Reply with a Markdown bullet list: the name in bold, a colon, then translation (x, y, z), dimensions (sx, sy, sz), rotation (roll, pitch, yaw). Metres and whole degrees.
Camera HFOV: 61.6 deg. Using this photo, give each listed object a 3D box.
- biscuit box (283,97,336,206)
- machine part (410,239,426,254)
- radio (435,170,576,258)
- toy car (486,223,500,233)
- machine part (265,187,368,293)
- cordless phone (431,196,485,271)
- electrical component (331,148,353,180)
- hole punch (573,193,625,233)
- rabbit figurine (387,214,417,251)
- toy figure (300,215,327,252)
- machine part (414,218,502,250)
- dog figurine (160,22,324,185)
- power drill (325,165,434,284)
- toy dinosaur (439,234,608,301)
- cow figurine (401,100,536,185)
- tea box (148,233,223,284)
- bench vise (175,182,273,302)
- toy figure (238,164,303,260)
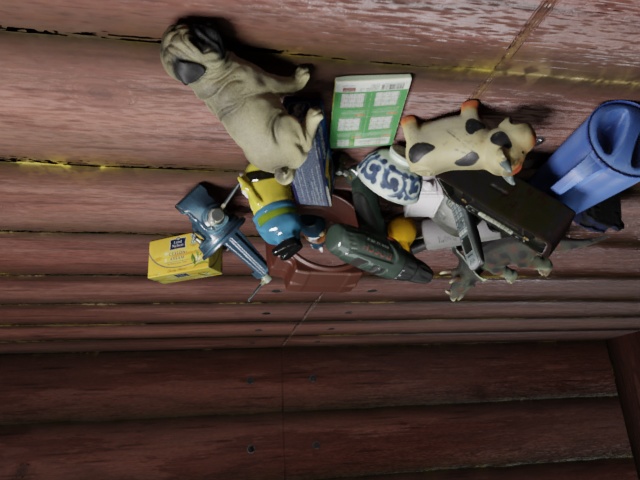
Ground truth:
- **biscuit box**: translation (-0.018, -0.133, 0.847), dimensions (0.063, 0.059, 0.202), rotation (5, 151, 11)
- **machine part**: translation (0.244, 0.007, 1.322), dimensions (0.139, 0.084, 0.039), rotation (-22, 131, 15)
- **radio**: translation (0.320, -0.065, 0.939), dimensions (0.073, 0.230, 0.131), rotation (-52, 154, 1)
- **toy car**: translation (0.418, -0.069, 1.116), dimensions (0.162, 0.109, 0.102), rotation (12, 133, -9)
- **machine part**: translation (-0.002, -0.003, 1.051), dimensions (0.201, 0.201, 0.087), rotation (3, 148, -17)
- **cordless phone**: translation (0.290, -0.017, 1.095), dimensions (0.089, 0.184, 0.146), rotation (-4, 160, -12)
- **electrical component**: translation (0.009, -0.123, 0.959), dimensions (0.078, 0.045, 0.102), rotation (14, 154, -41)
- **hole punch**: translation (0.547, -0.072, 1.097), dimensions (0.142, 0.115, 0.092), rotation (12, 163, -35)
- **rabbit figurine**: translation (0.143, -0.004, 1.194), dimensions (0.173, 0.162, 0.121), rotation (-16, 151, -18)
- **toy figure**: translation (-0.011, -0.020, 1.211), dimensions (0.058, 0.064, 0.154), rotation (-21, 158, 1)
- **machine part**: translation (0.322, -0.026, 1.226), dimensions (0.243, 0.079, 0.079), rotation (-10, 159, 18)
- **dog figurine**: translation (-0.107, -0.163, 0.665), dimensions (0.190, 0.172, 0.121), rotation (7, 148, -44)
- **power drill**: translation (0.114, -0.029, 1.004), dimensions (0.232, 0.207, 0.086), rotation (12, 161, -29)
- **toy dinosaur**: translation (0.486, 0.030, 1.365), dimensions (0.192, 0.131, 0.405), rotation (13, 148, -38)
- **cow figurine**: translation (0.229, -0.142, 0.827), dimensions (0.195, 0.127, 0.085), rotation (-8, 162, 20)
- **tea box**: translation (-0.320, 0.042, 1.281), dimensions (0.170, 0.098, 0.068), rotation (-12, 159, 19)
- **bench vise**: translation (-0.178, -0.003, 1.070), dimensions (0.240, 0.129, 0.224), rotation (46, 152, -11)
- **toy figure**: translation (-0.078, -0.058, 0.930), dimensions (0.089, 0.180, 0.082), rotation (-22, 160, -13)
